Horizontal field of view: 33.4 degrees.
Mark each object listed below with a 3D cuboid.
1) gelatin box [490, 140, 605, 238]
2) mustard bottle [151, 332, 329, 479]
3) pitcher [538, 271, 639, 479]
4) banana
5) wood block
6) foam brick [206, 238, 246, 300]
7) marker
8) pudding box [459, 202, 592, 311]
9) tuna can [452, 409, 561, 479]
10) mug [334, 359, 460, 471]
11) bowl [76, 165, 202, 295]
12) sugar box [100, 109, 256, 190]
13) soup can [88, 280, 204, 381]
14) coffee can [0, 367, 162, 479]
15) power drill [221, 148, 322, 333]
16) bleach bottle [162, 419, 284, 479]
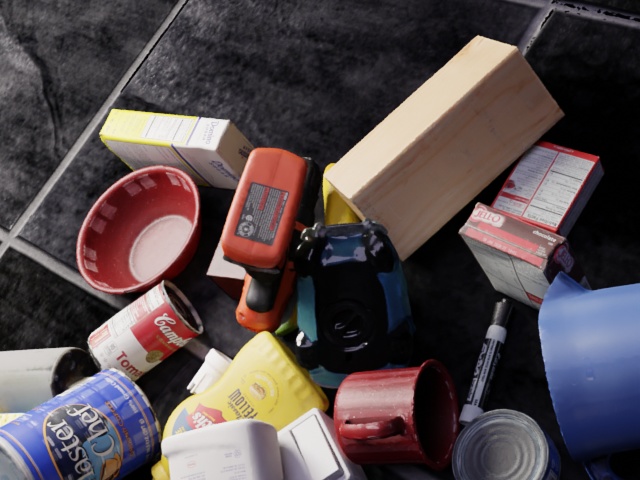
[{"bbox_3d":[0.212,-0.045,0.998,0.073,0.030,0.089,21,71,36],"label":"gelatin box"},{"bbox_3d":[-0.090,0.182,1.008,0.191,0.058,0.096,-42,70,2],"label":"mustard bottle"},{"bbox_3d":[0.297,0.096,0.810,0.243,0.149,0.145,-13,41,19],"label":"pitcher"},{"bbox_3d":[0.007,0.006,1.077,0.070,0.037,0.197,4,64,31],"label":"banana"},{"bbox_3d":[0.117,-0.089,1.024,0.206,0.090,0.091,-42,23,0],"label":"wood block"},{"bbox_3d":[-0.073,0.018,1.107,0.053,0.051,0.078,5,63,34],"label":"foam brick"},{"bbox_3d":[0.149,0.107,0.945,0.020,0.020,0.121,7,65,32],"label":"marker"},{"bbox_3d":[0.180,0.022,0.920,0.090,0.113,0.039,28,74,38],"label":"pudding box"},{"bbox_3d":[0.154,0.185,0.885,0.086,0.033,0.086,-15,55,22],"label":"tuna can"},{"bbox_3d":[0.059,0.154,0.911,0.082,0.117,0.093,-9,91,30],"label":"mug"},{"bbox_3d":[-0.188,-0.002,1.182,0.162,0.055,0.162,-14,55,22],"label":"bowl"},{"bbox_3d":[-0.154,-0.101,1.200,0.176,0.093,0.048,7,65,32],"label":"sugar box"},{"bbox_3d":[-0.181,0.098,1.108,0.102,0.068,0.068,-36,50,6],"label":"soup can"},{"bbox_3d":[-0.235,0.197,1.008,0.103,0.103,0.140,24,38,38],"label":"coffee can"},{"bbox_3d":[-0.038,-0.017,0.989,0.057,0.187,0.184,13,74,7],"label":"power drill"},{"bbox_3d":[-0.070,0.282,0.881,0.103,0.068,0.251,-17,65,22],"label":"bleach bottle"}]
